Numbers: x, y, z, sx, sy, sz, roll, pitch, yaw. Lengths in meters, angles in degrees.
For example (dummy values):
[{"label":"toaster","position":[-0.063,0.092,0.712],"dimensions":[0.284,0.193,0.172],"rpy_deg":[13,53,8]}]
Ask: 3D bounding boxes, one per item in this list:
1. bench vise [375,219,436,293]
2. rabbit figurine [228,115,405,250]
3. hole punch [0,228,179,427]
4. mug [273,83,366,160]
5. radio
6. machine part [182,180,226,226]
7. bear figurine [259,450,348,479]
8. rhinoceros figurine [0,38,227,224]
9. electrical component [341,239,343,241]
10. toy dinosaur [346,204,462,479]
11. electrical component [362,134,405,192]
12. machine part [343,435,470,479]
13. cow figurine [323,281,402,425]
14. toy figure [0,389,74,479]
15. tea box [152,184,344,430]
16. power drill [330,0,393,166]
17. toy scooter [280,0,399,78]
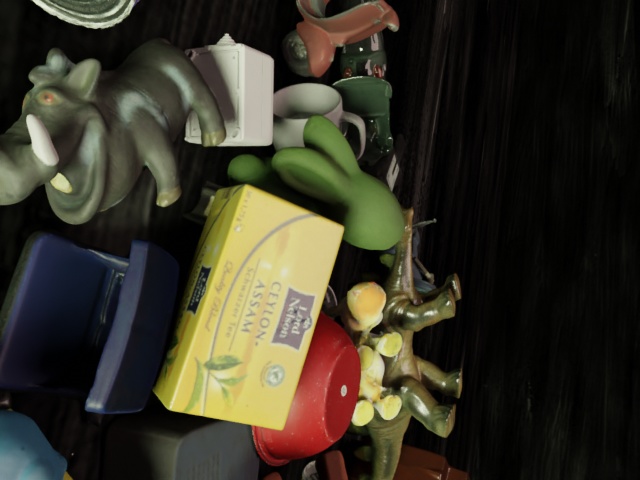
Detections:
[{"label":"bench vise","position":[0.141,0.092,0.915],"dimensions":[0.223,0.129,0.241],"rpy_deg":[65,30,-48]},{"label":"rabbit figurine","position":[0.002,-0.043,0.543],"dimensions":[0.121,0.170,0.158],"rpy_deg":[-60,145,-43]},{"label":"hole punch","position":[-0.138,0.058,0.366],"dimensions":[0.115,0.092,0.142],"rpy_deg":[42,53,-63]},{"label":"mug","position":[-0.002,-0.112,0.611],"dimensions":[0.107,0.110,0.081],"rpy_deg":[86,14,-45]},{"label":"radio","position":[-0.116,0.255,0.458],"dimensions":[0.131,0.073,0.229],"rpy_deg":[2,94,-66]},{"label":"machine part","position":[-0.091,0.020,0.484],"dimensions":[0.039,0.084,0.138],"rpy_deg":[93,13,-86]},{"label":"bear figurine","position":[-0.017,0.366,0.660],"dimensions":[0.195,0.120,0.132],"rpy_deg":[104,-34,-47]},{"label":"rhinoceros figurine","position":[-0.138,-0.075,0.357],"dimensions":[0.190,0.073,0.111],"rpy_deg":[-56,143,-47]},{"label":"electrical component","position":[-0.001,-0.002,0.656],"dimensions":[0.045,0.078,0.102],"rpy_deg":[44,19,-28]},{"label":"toy dinosaur","position":[0.090,0.186,0.729],"dimensions":[0.105,0.199,0.470],"rpy_deg":[-14,107,-64]},{"label":"electrical component","position":[0.103,-0.123,0.886],"dimensions":[0.074,0.048,0.119],"rpy_deg":[58,43,-52]},{"label":"machine part","position":[0.136,0.411,0.858],"dimensions":[0.087,0.202,0.200],"rpy_deg":[-57,143,-39]},{"label":"cow figurine","position":[0.044,0.123,0.634],"dimensions":[0.068,0.098,0.167],"rpy_deg":[-8,102,-28]},{"label":"toy figure","position":[-0.178,0.154,0.304],"dimensions":[0.082,0.089,0.180],"rpy_deg":[-44,125,-34]},{"label":"tea box","position":[-0.057,0.051,0.426],"dimensions":[0.098,0.068,0.169],"rpy_deg":[20,80,-29]},{"label":"power drill","position":[0.052,-0.203,0.701],"dimensions":[0.207,0.086,0.231],"rpy_deg":[-91,176,-59]},{"label":"toy scooter","position":[0.026,-0.275,0.601],"dimensions":[0.075,0.135,0.183],"rpy_deg":[8,86,-63]}]
